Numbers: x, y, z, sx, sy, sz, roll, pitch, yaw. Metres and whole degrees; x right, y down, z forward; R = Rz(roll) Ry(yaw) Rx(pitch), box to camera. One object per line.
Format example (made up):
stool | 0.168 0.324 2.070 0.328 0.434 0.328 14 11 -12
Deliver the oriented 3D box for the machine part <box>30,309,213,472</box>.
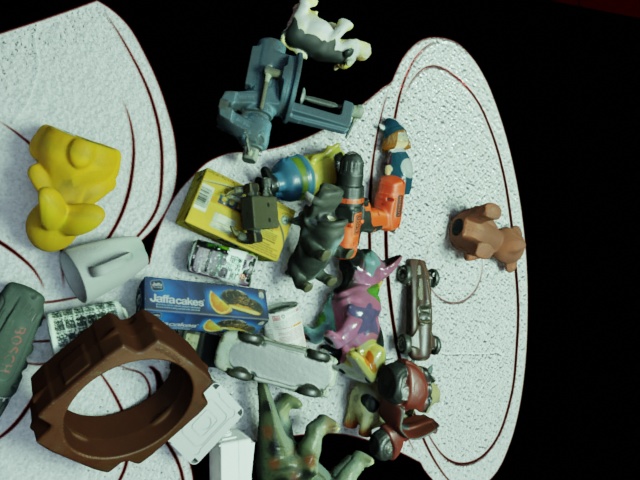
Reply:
machine part | -0.271 0.207 0.743 0.201 0.087 0.201 -41 133 -6

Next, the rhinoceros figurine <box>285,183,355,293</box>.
rhinoceros figurine | -0.002 -0.003 0.884 0.073 0.112 0.190 -9 134 -35

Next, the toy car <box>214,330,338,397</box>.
toy car | -0.067 0.197 0.856 0.202 0.056 0.073 18 79 -13

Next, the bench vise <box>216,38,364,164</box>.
bench vise | -0.045 -0.221 0.901 0.241 0.129 0.223 12 66 -11

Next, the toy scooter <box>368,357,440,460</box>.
toy scooter | 0.160 0.295 0.943 0.135 0.075 0.183 6 97 -27

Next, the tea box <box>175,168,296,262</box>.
tea box | -0.137 -0.038 0.885 0.169 0.068 0.098 28 76 -26

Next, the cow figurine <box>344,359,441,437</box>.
cow figurine | 0.146 0.297 1.025 0.195 0.086 0.127 4 93 -28

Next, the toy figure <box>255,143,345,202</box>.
toy figure | -0.020 -0.110 0.944 0.180 0.082 0.089 -21 99 -30

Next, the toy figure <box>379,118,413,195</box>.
toy figure | 0.152 -0.165 1.054 0.064 0.058 0.154 -6 92 -73

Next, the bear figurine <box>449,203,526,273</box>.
bear figurine | 0.375 0.002 1.132 0.196 0.132 0.120 19 85 -21

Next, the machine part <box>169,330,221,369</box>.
machine part | -0.172 0.185 0.878 0.139 0.039 0.084 12 75 -26

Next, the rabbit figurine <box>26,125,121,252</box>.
rabbit figurine | -0.345 -0.058 0.741 0.121 0.163 0.173 23 95 -39

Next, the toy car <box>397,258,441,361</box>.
toy car | 0.199 0.136 1.062 0.089 0.053 0.202 10 76 -25

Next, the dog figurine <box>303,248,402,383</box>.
dog figurine | 0.083 0.124 0.981 0.191 0.108 0.219 47 66 -19

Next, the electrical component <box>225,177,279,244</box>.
electrical component | -0.105 -0.045 0.841 0.078 0.045 0.102 -16 99 -57

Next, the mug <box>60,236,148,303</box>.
mug | -0.303 0.031 0.776 0.107 0.110 0.080 -29 97 -40

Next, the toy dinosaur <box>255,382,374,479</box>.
toy dinosaur | -0.029 0.398 0.901 0.404 0.131 0.192 45 59 -11

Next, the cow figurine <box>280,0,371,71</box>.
cow figurine | 0.014 -0.355 0.975 0.167 0.068 0.098 26 82 -22

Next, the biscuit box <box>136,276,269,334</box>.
biscuit box | -0.184 0.106 0.847 0.202 0.059 0.063 9 51 -28

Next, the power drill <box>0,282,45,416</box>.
power drill | -0.483 0.142 0.685 0.207 0.086 0.232 31 73 -20
